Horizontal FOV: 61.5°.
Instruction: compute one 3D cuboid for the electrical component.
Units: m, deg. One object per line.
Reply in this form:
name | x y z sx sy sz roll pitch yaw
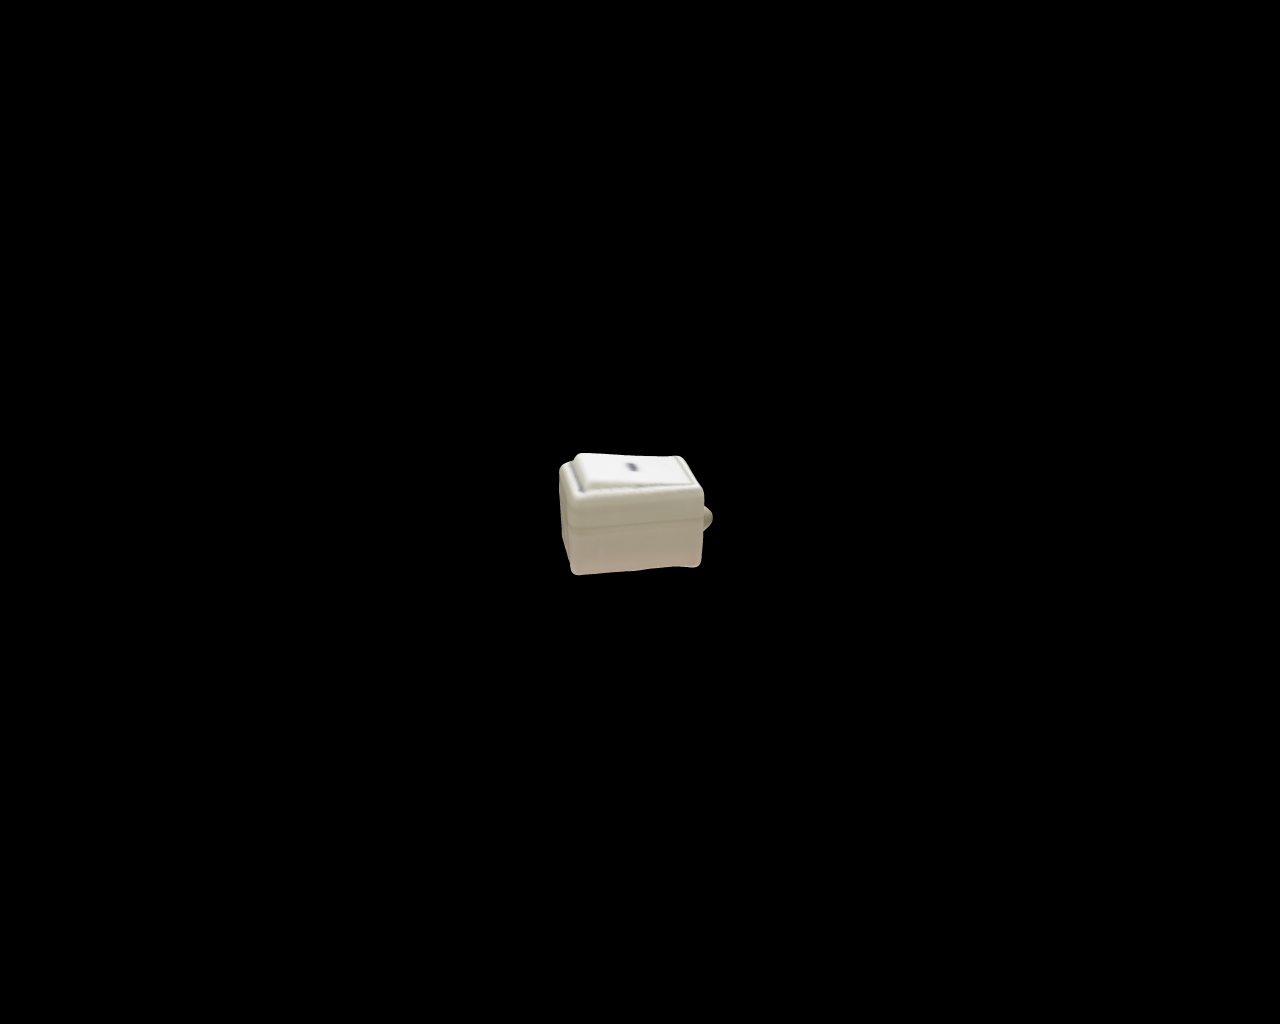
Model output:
electrical component | 0.001 -0.003 0.650 0.096 0.061 0.062 -4 24 -9
